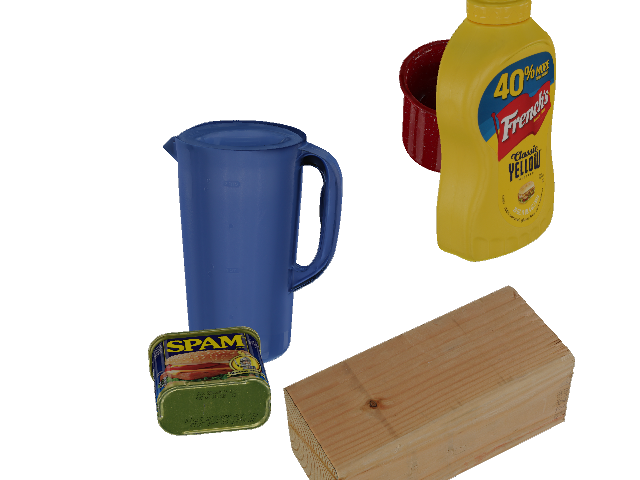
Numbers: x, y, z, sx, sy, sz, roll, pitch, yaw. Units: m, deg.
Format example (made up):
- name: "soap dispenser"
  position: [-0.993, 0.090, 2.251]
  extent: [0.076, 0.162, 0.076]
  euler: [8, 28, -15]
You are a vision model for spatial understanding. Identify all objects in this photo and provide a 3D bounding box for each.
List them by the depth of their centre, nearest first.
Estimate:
- name: "mustard bottle"
  position: [0.118, -0.088, 0.712]
  extent: [0.096, 0.192, 0.058]
  euler: [-24, 32, -34]
- name: "wood block"
  position: [0.085, 0.129, 0.838]
  extent: [0.205, 0.090, 0.091]
  euler: [-22, 48, -16]
- name: "mug"
  position: [0.124, -0.115, 0.925]
  extent: [0.117, 0.093, 0.081]
  euler: [-13, -36, -8]
- name: "can of meat"
  position: [-0.096, 0.123, 0.930]
  extent: [0.102, 0.057, 0.084]
  euler: [-4, 27, -10]
- name: "pitcher"
  position: [-0.072, 0.003, 1.101]
  extent: [0.144, 0.243, 0.149]
  euler: [-10, 22, -29]
